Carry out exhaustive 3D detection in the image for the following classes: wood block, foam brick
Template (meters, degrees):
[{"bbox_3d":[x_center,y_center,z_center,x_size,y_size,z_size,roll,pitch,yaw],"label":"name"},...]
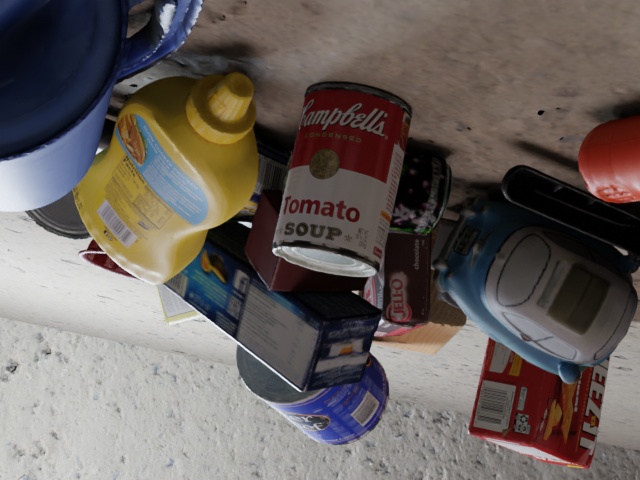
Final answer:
[{"bbox_3d":[0.081,0.044,0.976,0.091,0.090,0.206,10,168,2],"label":"wood block"},{"bbox_3d":[-0.005,0.001,0.740,0.078,0.053,0.051,2,-149,-30],"label":"foam brick"}]

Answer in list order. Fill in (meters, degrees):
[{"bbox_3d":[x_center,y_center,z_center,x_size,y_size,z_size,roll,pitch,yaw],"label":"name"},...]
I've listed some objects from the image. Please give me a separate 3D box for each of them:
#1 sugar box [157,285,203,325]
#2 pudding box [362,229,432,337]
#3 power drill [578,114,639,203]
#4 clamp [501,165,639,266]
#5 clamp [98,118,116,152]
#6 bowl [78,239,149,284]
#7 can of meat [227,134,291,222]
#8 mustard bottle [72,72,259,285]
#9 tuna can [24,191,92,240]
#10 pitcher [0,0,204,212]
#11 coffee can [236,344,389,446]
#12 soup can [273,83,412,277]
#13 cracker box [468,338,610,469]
[{"bbox_3d":[-0.097,0.021,0.982,0.048,0.093,0.177,-12,178,-37],"label":"sugar box"},{"bbox_3d":[0.056,0.013,0.798,0.039,0.113,0.090,6,168,-8],"label":"pudding box"},{"bbox_3d":[0.259,-0.029,0.557,0.187,0.057,0.185,21,169,-27],"label":"power drill"},{"bbox_3d":[0.214,-0.001,0.706,0.165,0.036,0.209,29,-170,23],"label":"clamp"},{"bbox_3d":[-0.180,-0.082,0.772,0.171,0.039,0.120,21,168,-33],"label":"clamp"},{"bbox_3d":[-0.173,0.010,1.139,0.162,0.055,0.162,11,168,2],"label":"bowl"},{"bbox_3d":[-0.067,-0.047,0.776,0.102,0.057,0.083,2,167,40],"label":"can of meat"},{"bbox_3d":[-0.089,-0.047,0.668,0.096,0.058,0.192,51,142,2],"label":"mustard bottle"},{"bbox_3d":[-0.204,-0.044,0.871,0.086,0.033,0.086,9,129,11],"label":"tuna can"},{"bbox_3d":[-0.159,-0.086,0.556,0.149,0.145,0.243,26,170,-7],"label":"pitcher"},{"bbox_3d":[-0.004,0.122,0.986,0.103,0.102,0.140,6,157,24],"label":"coffee can"},{"bbox_3d":[0.013,-0.035,0.646,0.068,0.102,0.068,12,168,2],"label":"soup can"},{"bbox_3d":[0.231,0.135,1.075,0.072,0.164,0.213,7,167,31],"label":"cracker box"}]
